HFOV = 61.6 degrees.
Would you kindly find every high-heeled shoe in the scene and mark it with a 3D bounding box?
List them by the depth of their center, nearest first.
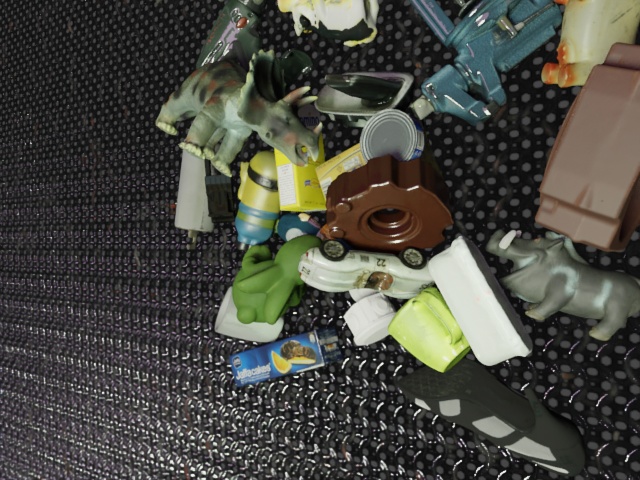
[{"bbox_3d":[0.228,0.245,0.737,0.249,0.086,0.145,-9,117,51],"label":"high-heeled shoe"}]

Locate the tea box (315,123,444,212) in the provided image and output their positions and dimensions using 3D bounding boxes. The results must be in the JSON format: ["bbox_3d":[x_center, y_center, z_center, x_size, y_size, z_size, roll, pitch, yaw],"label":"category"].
[{"bbox_3d":[0.087,-0.099,0.812,0.170,0.068,0.098,-23,78,30],"label":"tea box"}]

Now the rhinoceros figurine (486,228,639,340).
[{"bbox_3d":[0.297,0.047,0.669,0.191,0.073,0.112,26,104,30],"label":"rhinoceros figurine"}]

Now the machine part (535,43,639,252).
[{"bbox_3d":[0.320,-0.093,0.578,0.087,0.201,0.201,26,105,33],"label":"machine part"}]

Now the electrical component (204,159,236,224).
[{"bbox_3d":[-0.178,-0.092,0.954,0.048,0.075,0.119,-4,80,-7],"label":"electrical component"}]

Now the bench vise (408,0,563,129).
[{"bbox_3d":[0.180,-0.277,0.708,0.223,0.129,0.240,-38,87,20],"label":"bench vise"}]

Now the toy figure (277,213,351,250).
[{"bbox_3d":[-0.001,-0.002,0.879,0.155,0.064,0.058,20,66,34],"label":"toy figure"}]

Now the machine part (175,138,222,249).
[{"bbox_3d":[-0.228,-0.103,1.017,0.079,0.079,0.243,11,97,33],"label":"machine part"}]

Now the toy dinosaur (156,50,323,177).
[{"bbox_3d":[-0.155,-0.220,0.852,0.192,0.131,0.405,-54,43,3],"label":"toy dinosaur"}]

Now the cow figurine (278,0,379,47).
[{"bbox_3d":[0.013,-0.358,0.858,0.168,0.068,0.098,10,129,32],"label":"cow figurine"}]

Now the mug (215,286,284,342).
[{"bbox_3d":[-0.120,0.132,0.937,0.107,0.110,0.080,23,100,-13],"label":"mug"}]

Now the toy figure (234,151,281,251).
[{"bbox_3d":[-0.097,-0.063,0.925,0.089,0.082,0.180,25,101,51],"label":"toy figure"}]

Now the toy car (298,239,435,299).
[{"bbox_3d":[0.069,0.045,0.766,0.073,0.202,0.056,109,163,-54],"label":"toy car"}]

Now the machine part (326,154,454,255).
[{"bbox_3d":[0.097,-0.038,0.747,0.179,0.179,0.056,-24,46,31],"label":"machine part"}]

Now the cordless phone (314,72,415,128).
[{"bbox_3d":[0.040,-0.212,0.775,0.147,0.184,0.088,13,102,33],"label":"cordless phone"}]

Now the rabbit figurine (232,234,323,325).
[{"bbox_3d":[-0.068,0.052,0.838,0.121,0.159,0.170,47,127,-2],"label":"rabbit figurine"}]

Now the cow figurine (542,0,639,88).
[{"bbox_3d":[0.342,-0.275,0.623,0.127,0.085,0.194,2,107,-5],"label":"cow figurine"}]

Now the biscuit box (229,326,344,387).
[{"bbox_3d":[-0.062,0.200,0.915,0.203,0.063,0.059,-23,76,31],"label":"biscuit box"}]

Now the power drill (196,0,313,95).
[{"bbox_3d":[-0.106,-0.347,0.933,0.232,0.086,0.207,-48,70,14],"label":"power drill"}]

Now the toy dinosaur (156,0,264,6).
[{"bbox_3d":[-0.085,-0.508,0.885,0.472,0.105,0.198,-25,71,17],"label":"toy dinosaur"}]
